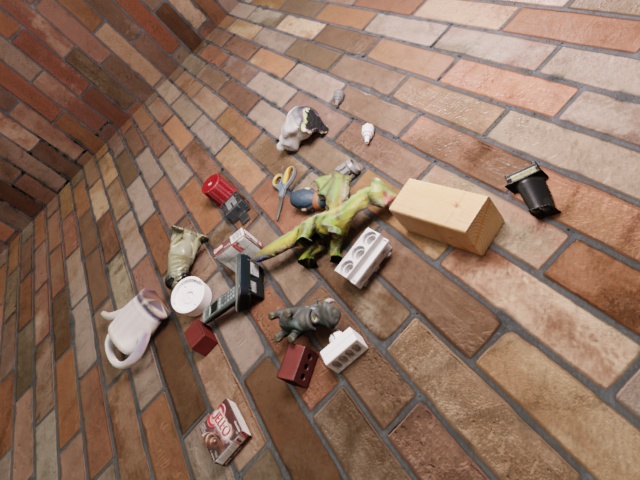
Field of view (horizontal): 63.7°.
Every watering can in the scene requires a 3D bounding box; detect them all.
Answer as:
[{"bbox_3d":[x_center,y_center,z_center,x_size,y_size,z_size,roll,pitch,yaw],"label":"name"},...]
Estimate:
[{"bbox_3d":[-0.575,0.240,1.563,0.225,0.102,0.352,-48,38,-3],"label":"watering can"}]

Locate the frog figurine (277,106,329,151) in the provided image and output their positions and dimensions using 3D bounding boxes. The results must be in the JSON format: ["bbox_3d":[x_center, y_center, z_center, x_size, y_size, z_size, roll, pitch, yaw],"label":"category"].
[{"bbox_3d":[-0.074,-0.348,1.618,0.158,0.122,0.139,-17,13,44],"label":"frog figurine"}]

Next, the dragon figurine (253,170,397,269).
[{"bbox_3d":[0.004,-0.065,1.290,0.408,0.120,0.248,-7,52,36],"label":"dragon figurine"}]
